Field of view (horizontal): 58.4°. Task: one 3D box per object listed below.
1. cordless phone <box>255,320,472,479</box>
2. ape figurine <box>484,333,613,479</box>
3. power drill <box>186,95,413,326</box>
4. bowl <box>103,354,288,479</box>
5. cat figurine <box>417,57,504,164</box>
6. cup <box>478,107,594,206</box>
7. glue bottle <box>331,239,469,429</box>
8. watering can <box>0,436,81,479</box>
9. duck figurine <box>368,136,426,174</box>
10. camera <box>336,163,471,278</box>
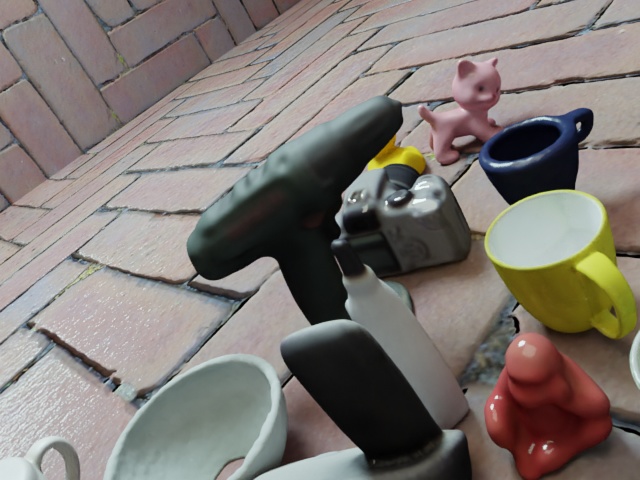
[{"bbox_3d":[0.005,0.123,0.359,0.147,0.185,0.094,-21,29,18],"label":"cordless phone"},{"bbox_3d":[0.142,0.098,0.368,0.077,0.092,0.076,-6,36,38],"label":"ape figurine"},{"bbox_3d":[0.005,0.002,0.535,0.229,0.209,0.075,-25,28,10],"label":"power drill"},{"bbox_3d":[-0.090,0.180,0.476,0.167,0.075,0.167,-23,28,14],"label":"bowl"},{"bbox_3d":[0.191,-0.182,0.759,0.127,0.118,0.067,-26,28,8],"label":"cat figurine"},{"bbox_3d":[0.223,-0.066,0.560,0.118,0.095,0.091,-32,28,-4],"label":"cup"},{"bbox_3d":[0.050,0.066,0.423,0.037,0.173,0.078,-38,29,-14],"label":"glue bottle"},{"bbox_3d":[-0.257,0.225,0.435,0.100,0.194,0.172,-23,28,13],"label":"watering can"},{"bbox_3d":[0.094,-0.126,0.795,0.077,0.086,0.104,-38,28,-14],"label":"duck figurine"},{"bbox_3d":[0.088,-0.040,0.641,0.142,0.101,0.137,-13,32,30],"label":"camera"}]
